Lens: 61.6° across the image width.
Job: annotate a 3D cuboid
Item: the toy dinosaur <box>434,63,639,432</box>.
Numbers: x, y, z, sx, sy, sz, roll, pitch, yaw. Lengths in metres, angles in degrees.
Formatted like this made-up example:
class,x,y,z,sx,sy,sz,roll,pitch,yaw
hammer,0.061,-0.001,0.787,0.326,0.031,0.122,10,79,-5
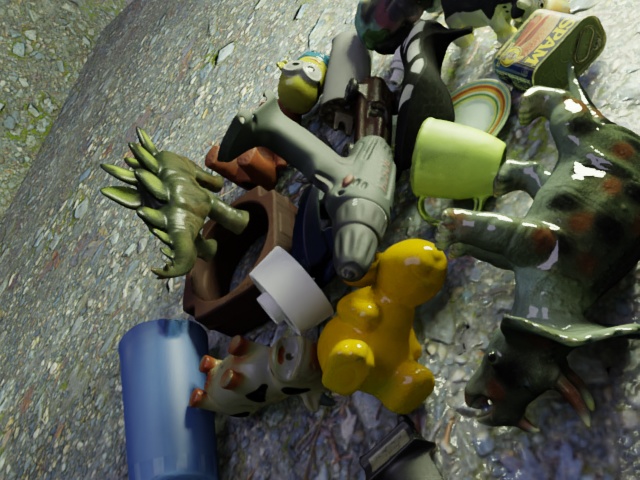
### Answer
class,x,y,z,sx,sy,sz,roll,pitch,yaw
toy dinosaur,0.238,-0.025,0.492,0.192,0.131,0.405,27,70,24

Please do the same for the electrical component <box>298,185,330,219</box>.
class,x,y,z,sx,sy,sz,roll,pitch,yaw
electrical component,0.009,-0.056,0.806,0.075,0.047,0.119,-5,59,46

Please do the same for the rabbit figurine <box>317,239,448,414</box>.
class,x,y,z,sx,sy,sz,roll,pitch,yaw
rabbit figurine,0.079,0.073,0.578,0.162,0.122,0.173,-97,31,-69

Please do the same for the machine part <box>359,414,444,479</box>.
class,x,y,z,sx,sy,sz,roll,pitch,yaw
machine part,0.087,0.234,0.504,0.084,0.039,0.139,-42,30,1

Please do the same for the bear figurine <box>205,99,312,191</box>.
class,x,y,z,sx,sy,sz,roll,pitch,yaw
bear figurine,-0.100,-0.188,0.963,0.120,0.131,0.196,9,73,36

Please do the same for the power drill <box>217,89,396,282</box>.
class,x,y,z,sx,sy,sz,roll,pitch,yaw
power drill,-0.008,-0.076,0.610,0.232,0.207,0.086,-60,-3,-48

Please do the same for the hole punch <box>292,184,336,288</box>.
class,x,y,z,sx,sy,sz,roll,pitch,yaw
hole punch,-0.001,-0.002,0.703,0.116,0.092,0.142,-61,6,-16

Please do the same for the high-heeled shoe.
class,x,y,z,sx,sy,sz,roll,pitch,yaw
high-heeled shoe,0.124,-0.205,0.748,0.145,0.086,0.248,10,68,58

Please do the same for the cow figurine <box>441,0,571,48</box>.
class,x,y,z,sx,sy,sz,roll,pitch,yaw
cow figurine,0.245,-0.321,0.725,0.168,0.098,0.068,11,66,43

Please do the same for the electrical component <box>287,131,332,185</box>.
class,x,y,z,sx,sy,sz,roll,pitch,yaw
electrical component,-0.016,-0.136,0.901,0.078,0.045,0.102,-23,42,-7

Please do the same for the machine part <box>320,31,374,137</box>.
class,x,y,z,sx,sy,sz,roll,pitch,yaw
machine part,0.047,-0.271,0.909,0.079,0.079,0.243,-18,51,37

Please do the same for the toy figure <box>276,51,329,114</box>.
class,x,y,z,sx,sy,sz,roll,pitch,yaw
toy figure,-0.019,-0.286,0.962,0.082,0.089,0.180,-2,27,15

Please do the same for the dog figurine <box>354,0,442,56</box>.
class,x,y,z,sx,sy,sz,roll,pitch,yaw
dog figurine,0.129,-0.382,0.797,0.191,0.108,0.219,-46,-2,7

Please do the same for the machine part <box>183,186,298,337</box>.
class,x,y,z,sx,sy,sz,roll,pitch,yaw
machine part,-0.114,0.033,0.835,0.201,0.087,0.201,-30,43,25

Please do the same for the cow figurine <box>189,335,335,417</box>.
class,x,y,z,sx,sy,sz,roll,pitch,yaw
cow figurine,-0.064,0.171,0.664,0.195,0.127,0.085,-36,38,43

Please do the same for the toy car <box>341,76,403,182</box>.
class,x,y,z,sx,sy,sz,roll,pitch,yaw
toy car,0.079,-0.164,0.779,0.053,0.089,0.202,121,160,-52

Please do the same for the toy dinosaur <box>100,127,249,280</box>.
class,x,y,z,sx,sy,sz,roll,pitch,yaw
toy dinosaur,-0.211,-0.053,0.774,0.105,0.198,0.472,-51,36,8
